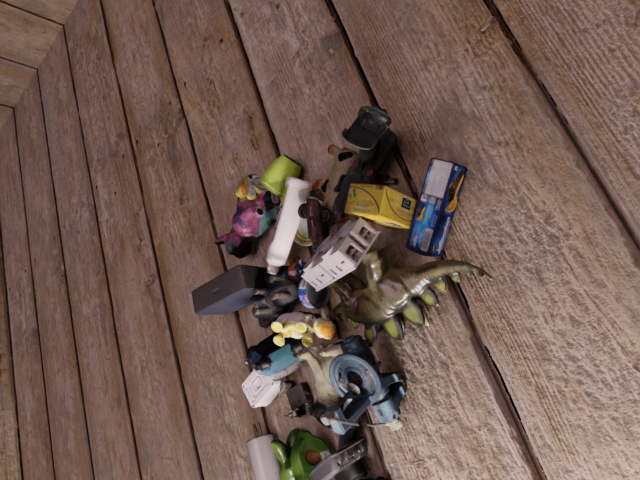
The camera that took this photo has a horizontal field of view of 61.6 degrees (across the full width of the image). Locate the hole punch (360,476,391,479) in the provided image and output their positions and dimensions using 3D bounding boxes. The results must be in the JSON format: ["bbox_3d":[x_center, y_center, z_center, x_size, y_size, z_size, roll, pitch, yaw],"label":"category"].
[{"bbox_3d":[0.091,0.584,1.173,0.142,0.092,0.116,-28,63,40],"label":"hole punch"}]

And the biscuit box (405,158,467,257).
[{"bbox_3d":[0.245,-0.066,1.134,0.059,0.062,0.202,21,99,41],"label":"biscuit box"}]

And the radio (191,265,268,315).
[{"bbox_3d":[-0.239,0.142,1.492,0.230,0.131,0.073,-27,67,37],"label":"radio"}]

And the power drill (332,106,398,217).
[{"bbox_3d":[0.095,-0.175,1.169,0.086,0.207,0.232,29,71,21],"label":"power drill"}]

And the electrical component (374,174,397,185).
[{"bbox_3d":[0.138,-0.122,1.263,0.094,0.021,0.063,6,89,39],"label":"electrical component"}]

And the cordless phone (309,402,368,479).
[{"bbox_3d":[0.049,0.435,1.183,0.089,0.146,0.184,6,93,36],"label":"cordless phone"}]

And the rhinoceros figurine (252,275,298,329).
[{"bbox_3d":[-0.117,0.163,1.396,0.190,0.112,0.073,-49,41,39],"label":"rhinoceros figurine"}]

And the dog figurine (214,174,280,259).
[{"bbox_3d":[-0.215,-0.058,1.517,0.219,0.108,0.191,-36,63,36],"label":"dog figurine"}]

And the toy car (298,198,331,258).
[{"bbox_3d":[-0.003,-0.004,1.298,0.089,0.053,0.201,21,134,50],"label":"toy car"}]

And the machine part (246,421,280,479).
[{"bbox_3d":[-0.133,0.589,1.376,0.079,0.079,0.243,-34,62,34],"label":"machine part"}]

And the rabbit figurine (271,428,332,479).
[{"bbox_3d":[-0.057,0.542,1.292,0.159,0.121,0.170,56,134,24],"label":"rabbit figurine"}]

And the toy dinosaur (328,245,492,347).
[{"bbox_3d":[0.154,0.112,1.146,0.471,0.105,0.198,-39,75,49],"label":"toy dinosaur"}]

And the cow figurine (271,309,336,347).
[{"bbox_3d":[-0.029,0.208,1.311,0.168,0.098,0.068,-4,110,24],"label":"cow figurine"}]

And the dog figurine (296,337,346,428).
[{"bbox_3d":[0.050,0.332,1.248,0.172,0.121,0.190,-21,85,41],"label":"dog figurine"}]

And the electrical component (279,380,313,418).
[{"bbox_3d":[-0.061,0.401,1.358,0.078,0.045,0.102,-34,63,36],"label":"electrical component"}]

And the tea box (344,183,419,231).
[{"bbox_3d":[0.143,-0.067,1.152,0.098,0.169,0.068,10,85,44],"label":"tea box"}]

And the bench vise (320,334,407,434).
[{"bbox_3d":[0.082,0.322,1.099,0.129,0.240,0.223,-13,100,35],"label":"bench vise"}]

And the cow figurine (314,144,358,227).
[{"bbox_3d":[0.049,-0.123,1.307,0.127,0.085,0.194,34,106,45],"label":"cow figurine"}]

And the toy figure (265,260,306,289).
[{"bbox_3d":[-0.076,0.089,1.403,0.154,0.064,0.058,-21,27,34],"label":"toy figure"}]

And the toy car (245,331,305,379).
[{"bbox_3d":[-0.102,0.297,1.360,0.109,0.162,0.102,23,137,51],"label":"toy car"}]
